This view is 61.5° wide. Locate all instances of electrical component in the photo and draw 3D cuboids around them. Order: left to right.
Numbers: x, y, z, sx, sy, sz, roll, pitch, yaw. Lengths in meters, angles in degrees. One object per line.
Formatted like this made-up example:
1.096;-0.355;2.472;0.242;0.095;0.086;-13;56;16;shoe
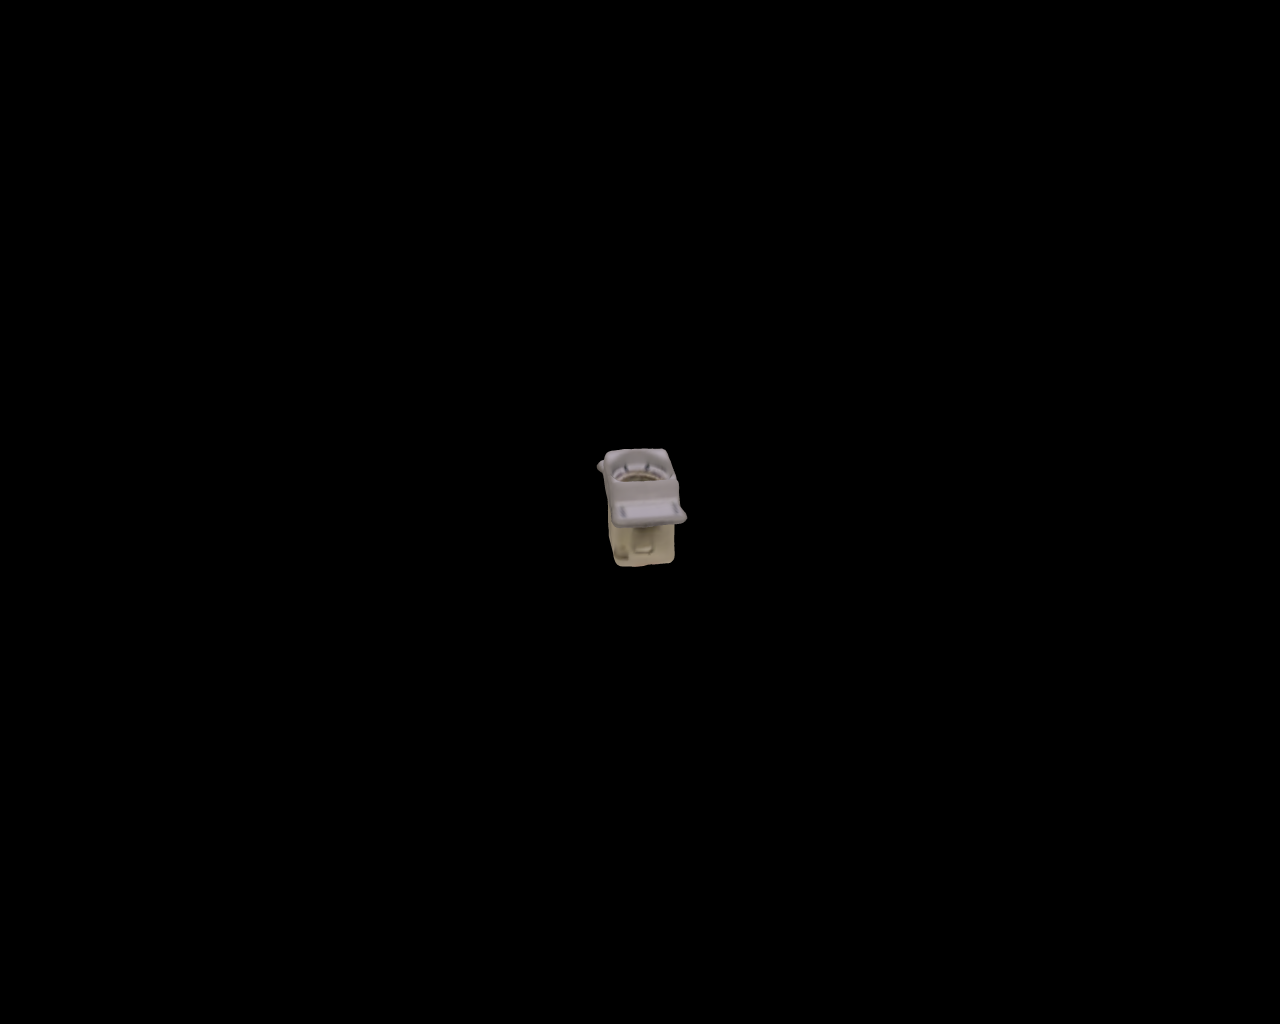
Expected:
0.001;-0.003;0.650;0.042;0.063;0.081;-4;30;-6;electrical component
